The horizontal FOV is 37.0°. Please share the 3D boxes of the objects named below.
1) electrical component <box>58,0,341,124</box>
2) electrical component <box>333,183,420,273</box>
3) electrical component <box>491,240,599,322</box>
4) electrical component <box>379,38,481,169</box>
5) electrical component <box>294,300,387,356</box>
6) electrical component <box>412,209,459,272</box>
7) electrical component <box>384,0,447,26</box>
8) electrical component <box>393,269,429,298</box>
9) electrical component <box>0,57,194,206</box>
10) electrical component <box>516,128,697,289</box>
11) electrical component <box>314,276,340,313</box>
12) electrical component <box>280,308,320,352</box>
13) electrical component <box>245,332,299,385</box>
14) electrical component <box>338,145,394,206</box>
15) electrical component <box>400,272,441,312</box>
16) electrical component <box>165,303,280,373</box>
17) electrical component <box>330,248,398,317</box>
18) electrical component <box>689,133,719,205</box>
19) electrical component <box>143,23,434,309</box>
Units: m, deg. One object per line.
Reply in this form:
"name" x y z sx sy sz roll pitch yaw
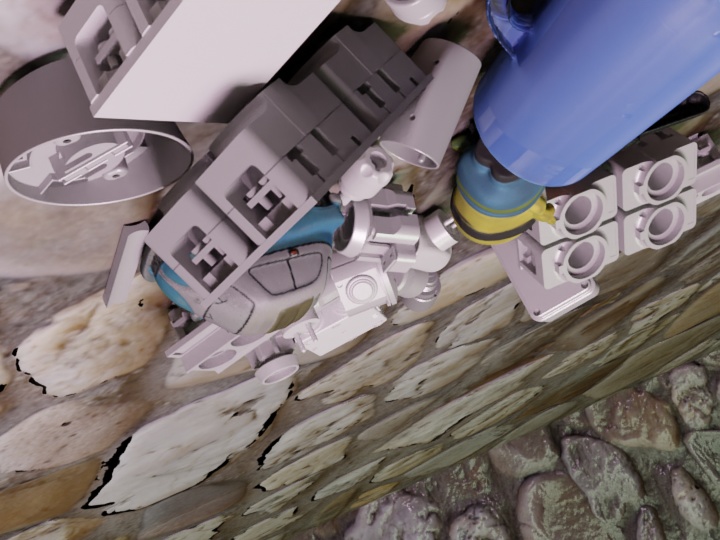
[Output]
"electrical component" -0.067 -0.141 0.515 0.089 0.061 0.150 -6 153 -48
"electrical component" 0.011 -0.038 0.901 0.057 0.078 0.058 5 148 -25
"electrical component" 0.202 -0.007 1.180 0.078 0.113 0.057 -32 164 15
"electrical component" 0.038 -0.114 0.738 0.043 0.077 0.079 27 172 -33
"electrical component" -0.026 0.044 1.107 0.100 0.048 0.100 -29 162 6
"electrical component" 0.068 -0.033 1.032 0.079 0.044 0.077 -33 161 20
"electrical component" 0.027 -0.167 0.620 0.035 0.035 0.061 -31 159 14
"electrical component" 0.039 0.005 1.093 0.045 0.045 0.055 -34 160 22
"electrical component" -0.149 -0.071 0.592 0.099 0.064 0.099 -24 162 -8
"electrical component" 0.253 -0.064 1.096 0.186 0.060 0.105 -22 126 -14
"electrical component" -0.044 0.023 1.040 0.046 0.040 0.040 -29 163 -10
"electrical component" -0.062 0.036 0.985 0.043 0.079 0.077 -6 153 -47
"electrical component" -0.093 0.085 1.115 0.066 0.055 0.048 -14 158 -34
"electrical component" 0.000 -0.071 0.849 0.035 0.035 0.061 -12 160 -37
"electrical component" 0.069 0.016 1.176 0.040 0.040 0.078 -21 161 -17
"electrical component" -0.106 0.033 0.937 0.121 0.063 0.079 -35 158 25
"electrical component" 0.000 0.000 0.973 0.051 0.080 0.080 -21 162 0
"electrical component" 0.350 -0.099 1.209 0.121 0.063 0.078 -26 162 -3
"electrical component" -0.040 -0.071 0.635 0.105 0.060 0.186 -41 -173 36
